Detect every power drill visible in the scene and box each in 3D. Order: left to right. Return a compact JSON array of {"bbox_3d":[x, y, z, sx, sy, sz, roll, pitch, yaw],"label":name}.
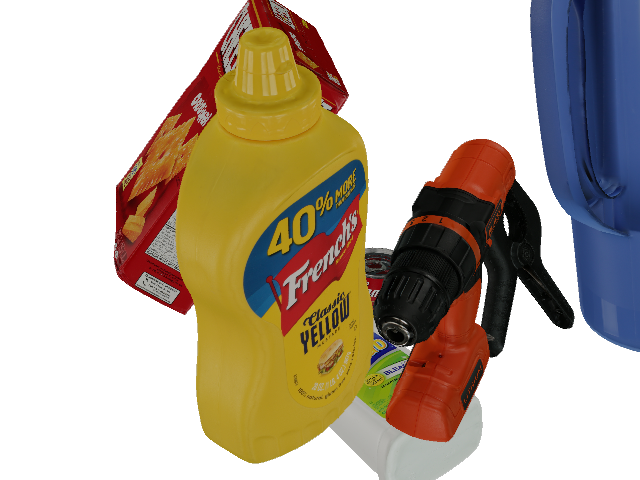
[{"bbox_3d":[0.081,0.049,0.719,0.057,0.188,0.184,18,45,18],"label":"power drill"}]

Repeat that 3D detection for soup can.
[{"bbox_3d":[0.060,0.068,1.182,0.068,0.102,0.068,1,26,-1],"label":"soup can"}]

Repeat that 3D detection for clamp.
[{"bbox_3d":[0.173,0.023,0.991,0.120,0.171,0.039,-26,8,-42],"label":"clamp"}]

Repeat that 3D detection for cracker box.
[{"bbox_3d":[-0.079,-0.074,0.832,0.072,0.214,0.164,30,19,-23],"label":"cracker box"}]

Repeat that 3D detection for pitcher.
[{"bbox_3d":[0.182,-0.061,0.562,0.149,0.243,0.145,-6,22,5],"label":"pitcher"}]

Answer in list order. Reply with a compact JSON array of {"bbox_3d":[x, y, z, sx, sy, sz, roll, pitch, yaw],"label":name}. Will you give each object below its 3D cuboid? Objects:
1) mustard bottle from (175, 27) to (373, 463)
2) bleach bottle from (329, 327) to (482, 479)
[{"bbox_3d":[-0.017,0.000,0.451,0.058,0.192,0.096,26,47,32],"label":"mustard bottle"},{"bbox_3d":[0.019,0.112,0.907,0.102,0.068,0.251,-24,35,-28],"label":"bleach bottle"}]
